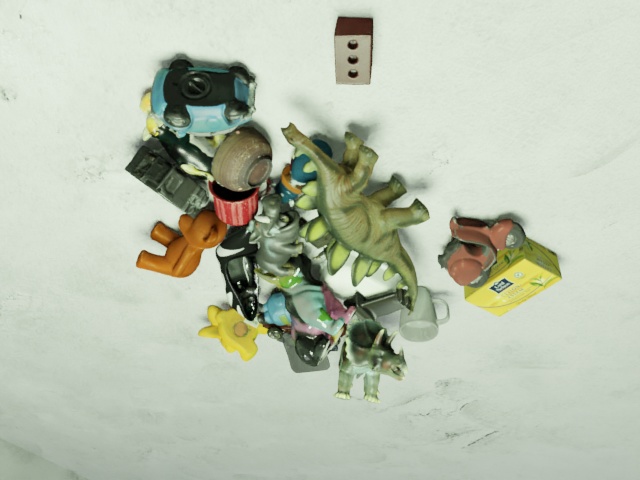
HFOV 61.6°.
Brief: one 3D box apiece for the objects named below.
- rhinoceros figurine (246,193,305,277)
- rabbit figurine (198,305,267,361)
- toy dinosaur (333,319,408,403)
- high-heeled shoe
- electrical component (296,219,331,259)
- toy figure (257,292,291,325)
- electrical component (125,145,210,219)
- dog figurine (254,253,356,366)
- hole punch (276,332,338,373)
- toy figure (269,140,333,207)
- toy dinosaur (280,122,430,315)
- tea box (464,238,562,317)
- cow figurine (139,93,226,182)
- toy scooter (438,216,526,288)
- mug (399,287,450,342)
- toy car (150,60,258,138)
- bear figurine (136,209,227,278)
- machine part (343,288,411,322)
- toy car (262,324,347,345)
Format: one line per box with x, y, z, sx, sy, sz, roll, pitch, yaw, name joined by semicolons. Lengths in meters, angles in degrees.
-0.081;-0.009;1.000;0.112;0.073;0.190;13;140;2;rhinoceros figurine
-0.220;0.237;1.347;0.162;0.122;0.173;19;157;-5;rabbit figurine
0.101;0.275;1.284;0.131;0.192;0.405;12;175;-3;toy dinosaur
-0.155;0.076;1.125;0.086;0.145;0.248;-22;164;-26;high-heeled shoe
-0.003;-0.004;1.078;0.078;0.045;0.102;-23;129;34;electrical component
-0.054;0.148;1.225;0.180;0.082;0.089;-17;175;16;toy figure
-0.279;-0.108;0.966;0.134;0.058;0.114;31;170;32;electrical component
-0.045;0.132;1.114;0.219;0.108;0.191;37;118;14;dog figurine
-0.023;0.262;1.364;0.142;0.092;0.115;-10;105;25;hole punch
-0.033;-0.115;0.952;0.058;0.064;0.154;-11;159;-38;toy figure
0.080;-0.024;0.937;0.198;0.105;0.470;-41;121;10;toy dinosaur
0.378;0.075;1.070;0.098;0.068;0.169;24;138;-16;tea box
-0.239;-0.169;0.906;0.167;0.098;0.068;34;139;-25;cow figurine
0.283;0.013;1.017;0.135;0.075;0.183;21;134;-12;toy scooter
0.223;0.151;1.158;0.110;0.107;0.080;-21;131;25;mug
-0.179;-0.214;0.852;0.162;0.109;0.103;-1;161;-4;toy car
-0.270;-0.005;1.073;0.132;0.120;0.196;27;138;-14;bear figurine
0.122;0.134;1.119;0.139;0.039;0.084;-18;126;31;machine part
-0.036;0.195;1.275;0.202;0.089;0.053;7;141;6;toy car
